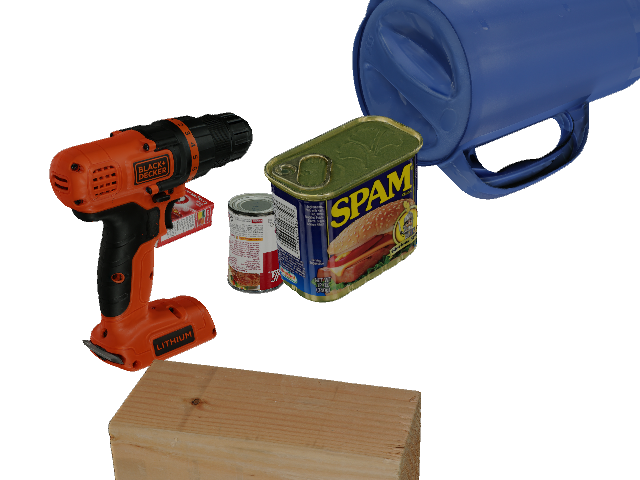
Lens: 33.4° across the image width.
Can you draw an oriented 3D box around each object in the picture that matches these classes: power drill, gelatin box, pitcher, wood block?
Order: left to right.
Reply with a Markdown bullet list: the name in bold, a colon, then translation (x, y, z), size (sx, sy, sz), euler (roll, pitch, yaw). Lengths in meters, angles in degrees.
- **gelatin box**: translation (-0.161, -0.033, 1.045), size (0.089, 0.030, 0.073), euler (30, 36, 31)
- **power drill**: translation (-0.125, -0.003, 0.850), size (0.057, 0.188, 0.184), euler (18, 27, 42)
- **wood block**: translation (-0.036, 0.156, 0.772), size (0.206, 0.090, 0.090), euler (5, 28, 14)
- **pitcher**: translation (0.159, -0.140, 0.856), size (0.242, 0.149, 0.145), euler (-19, 35, -33)

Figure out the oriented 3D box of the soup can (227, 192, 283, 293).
- **soup can**: translation (-0.076, 0.002, 1.258), size (0.068, 0.102, 0.068), euler (1, 24, -1)

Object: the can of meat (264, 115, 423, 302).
- **can of meat**: translation (0.017, -0.020, 0.681), size (0.101, 0.084, 0.058), euler (-28, 42, -31)
